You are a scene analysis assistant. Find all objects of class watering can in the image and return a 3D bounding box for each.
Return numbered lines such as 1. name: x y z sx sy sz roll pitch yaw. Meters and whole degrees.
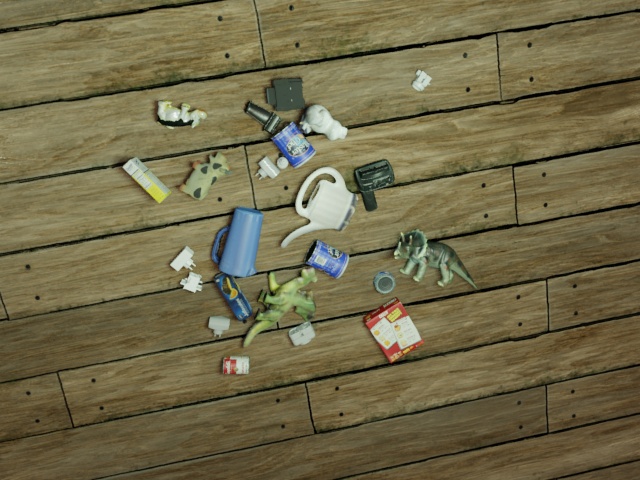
1. watering can: 0.006 -0.097 1.922 0.223 0.105 0.345 23 99 -12

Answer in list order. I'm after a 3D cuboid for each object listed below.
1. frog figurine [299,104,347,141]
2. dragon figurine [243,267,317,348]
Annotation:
1. frog figurine: 0.020 -0.417 1.829 0.159 0.135 0.124 7 75 11
2. dragon figurine: -0.128 0.267 2.002 0.242 0.124 0.404 17 110 -19
